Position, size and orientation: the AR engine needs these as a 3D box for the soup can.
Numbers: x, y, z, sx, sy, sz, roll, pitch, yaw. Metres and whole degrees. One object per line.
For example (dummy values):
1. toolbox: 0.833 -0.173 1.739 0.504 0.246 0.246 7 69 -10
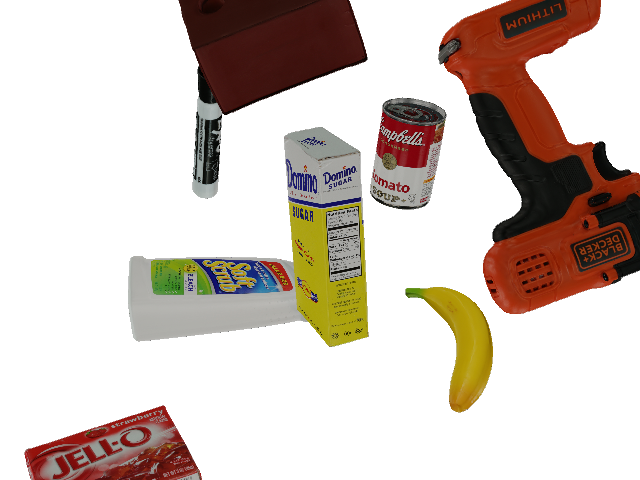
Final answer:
1. soup can: 0.092 -0.093 1.141 0.068 0.102 0.068 6 29 -4

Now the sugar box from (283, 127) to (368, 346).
1. sugar box: 0.004 -0.004 0.952 0.048 0.176 0.093 -14 23 -17

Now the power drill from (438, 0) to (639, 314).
1. power drill: 0.167 -0.066 0.663 0.184 0.187 0.057 -20 -2 -6

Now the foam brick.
1. foam brick: -0.024 -0.107 0.518 0.078 0.053 0.051 -21 -33 5

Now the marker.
1. marker: -0.078 -0.076 0.743 0.020 0.020 0.121 0 -40 -9

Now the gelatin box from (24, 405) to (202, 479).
1. gelatin box: -0.120 0.137 0.620 0.089 0.030 0.073 -15 28 -19

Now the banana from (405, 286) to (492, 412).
1. banana: 0.145 0.104 1.117 0.069 0.037 0.198 -25 33 5

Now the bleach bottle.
1. bleach bottle: -0.084 0.055 1.185 0.250 0.068 0.102 -5 35 -5
